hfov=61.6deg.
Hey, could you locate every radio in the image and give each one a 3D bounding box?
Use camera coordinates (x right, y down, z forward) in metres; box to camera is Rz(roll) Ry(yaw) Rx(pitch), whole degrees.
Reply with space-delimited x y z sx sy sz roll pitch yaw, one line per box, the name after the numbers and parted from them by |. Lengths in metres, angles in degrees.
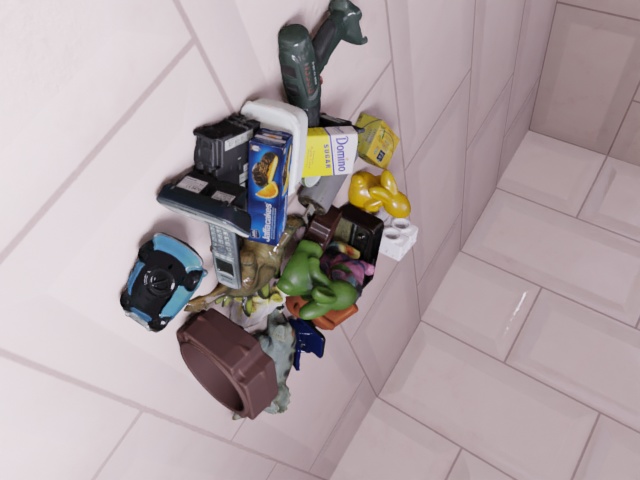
0.094 0.026 1.499 0.073 0.131 0.229 -40 147 -46 | radio

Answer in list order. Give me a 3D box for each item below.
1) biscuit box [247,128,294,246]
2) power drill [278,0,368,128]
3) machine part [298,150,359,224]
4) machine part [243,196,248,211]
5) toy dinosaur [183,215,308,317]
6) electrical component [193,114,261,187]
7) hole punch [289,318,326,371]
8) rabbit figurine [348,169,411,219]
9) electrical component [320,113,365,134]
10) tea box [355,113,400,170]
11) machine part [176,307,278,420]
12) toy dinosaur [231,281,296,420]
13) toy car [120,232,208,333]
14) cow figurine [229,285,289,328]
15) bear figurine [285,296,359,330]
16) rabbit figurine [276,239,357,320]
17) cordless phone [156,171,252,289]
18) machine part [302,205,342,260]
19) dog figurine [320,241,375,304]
-0.089 -0.088 0.936 0.059 0.063 0.202 -66 166 -52 | biscuit box
0.003 -0.340 1.029 0.207 0.086 0.231 -49 151 -14 | power drill
0.019 -0.146 1.229 0.243 0.079 0.079 -60 156 -18 | machine part
-0.152 -0.067 0.989 0.139 0.084 0.039 -35 110 -63 | machine part
-0.122 0.030 1.109 0.471 0.105 0.198 -42 157 -50 | toy dinosaur
-0.158 -0.135 0.915 0.115 0.058 0.134 -35 144 -45 | electrical component
-0.056 0.280 1.474 0.092 0.116 0.142 -30 145 -27 | hole punch
0.171 -0.124 1.461 0.122 0.173 0.162 -51 158 -19 | rabbit figurine
0.036 -0.231 1.140 0.075 0.119 0.047 -30 139 -56 | electrical component
0.140 -0.252 1.396 0.098 0.068 0.169 -67 157 5 | tea box
-0.184 0.247 1.062 0.087 0.202 0.200 -43 149 -34 | machine part
-0.117 0.294 1.371 0.192 0.131 0.404 -19 125 -80 | toy dinosaur
-0.248 0.066 0.883 0.161 0.109 0.103 -60 176 13 | toy car
-0.130 0.148 1.218 0.167 0.068 0.098 -19 147 -42 | cow figurine
-0.007 0.157 1.391 0.132 0.120 0.195 -44 140 0 | bear figurine
0.001 0.097 1.172 0.159 0.170 0.121 -59 174 -62 | rabbit figurine
-0.182 -0.007 0.881 0.089 0.147 0.184 -52 154 -46 | cordless phone
-0.003 -0.004 1.305 0.179 0.056 0.179 -63 175 -10 | machine part
0.042 0.084 1.358 0.108 0.192 0.219 -55 160 17 | dog figurine
